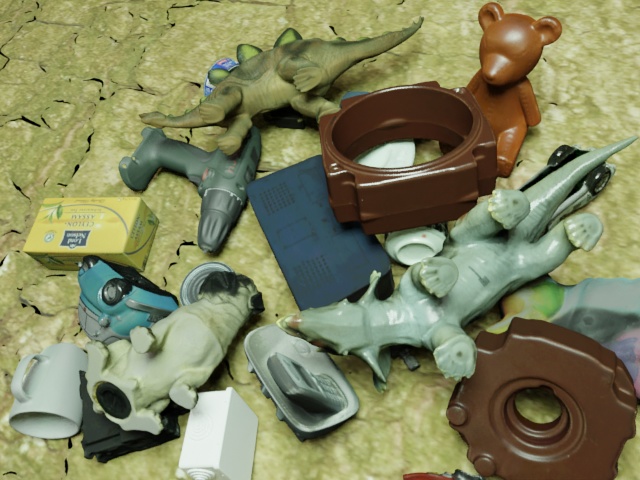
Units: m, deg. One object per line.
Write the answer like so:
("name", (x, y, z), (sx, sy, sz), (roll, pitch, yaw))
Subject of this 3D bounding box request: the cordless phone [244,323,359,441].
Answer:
("cordless phone", (-0.039, 0.139, 0.588), (0.089, 0.184, 0.147), (-37, 59, -4))

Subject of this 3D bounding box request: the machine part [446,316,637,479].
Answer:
("machine part", (0.217, 0.167, 0.534), (0.180, 0.056, 0.179), (5, 101, 24))

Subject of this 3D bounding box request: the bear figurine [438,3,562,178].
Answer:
("bear figurine", (0.238, -0.198, 0.715), (0.120, 0.195, 0.132), (29, 71, 22))

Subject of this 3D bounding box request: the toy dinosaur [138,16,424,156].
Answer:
("toy dinosaur", (-0.039, -0.249, 0.810), (0.472, 0.104, 0.199), (-16, 44, -6))

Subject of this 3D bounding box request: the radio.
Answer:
("radio", (-0.001, -0.002, 0.729), (0.131, 0.073, 0.230), (-26, 59, -4))

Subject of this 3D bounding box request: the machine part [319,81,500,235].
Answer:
("machine part", (0.103, -0.110, 0.664), (0.201, 0.087, 0.201), (-10, 45, 5))

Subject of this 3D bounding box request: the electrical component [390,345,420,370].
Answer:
("electrical component", (0.105, 0.112, 0.665), (0.063, 0.021, 0.094), (-30, 58, -6))

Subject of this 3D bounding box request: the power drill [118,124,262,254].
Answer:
("power drill", (-0.202, -0.097, 0.827), (0.208, 0.085, 0.232), (10, 62, 23))

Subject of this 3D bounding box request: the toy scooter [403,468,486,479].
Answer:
("toy scooter", (0.157, 0.297, 0.514), (0.135, 0.075, 0.184), (-27, 61, -3))

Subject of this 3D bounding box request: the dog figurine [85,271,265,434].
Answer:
("dog figurine", (-0.167, 0.123, 0.643), (0.172, 0.121, 0.190), (-20, 12, 26))

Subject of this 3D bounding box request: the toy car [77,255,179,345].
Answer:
("toy car", (-0.274, 0.092, 0.722), (0.162, 0.109, 0.103), (24, 86, 34))

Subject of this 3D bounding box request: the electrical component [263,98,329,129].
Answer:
("electrical component", (-0.044, -0.214, 0.878), (0.102, 0.045, 0.078), (13, 66, 20))

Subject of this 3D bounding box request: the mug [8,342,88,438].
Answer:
("mug", (-0.346, 0.182, 0.686), (0.081, 0.109, 0.107), (-18, 44, 13))

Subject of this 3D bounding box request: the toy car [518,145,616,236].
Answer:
("toy car", (0.295, -0.054, 0.700), (0.202, 0.056, 0.074), (-37, 53, -11))

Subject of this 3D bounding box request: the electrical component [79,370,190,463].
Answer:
("electrical component", (-0.228, 0.199, 0.672), (0.134, 0.058, 0.115), (-21, 60, 1))

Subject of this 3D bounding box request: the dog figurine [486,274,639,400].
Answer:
("dog figurine", (0.294, 0.109, 0.577), (0.219, 0.108, 0.191), (-13, 61, 10))

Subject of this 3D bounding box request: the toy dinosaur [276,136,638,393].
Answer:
("toy dinosaur", (0.157, 0.033, 0.583), (0.405, 0.192, 0.131), (-32, 90, -14))

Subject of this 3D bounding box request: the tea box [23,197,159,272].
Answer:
("tea box", (-0.344, -0.009, 0.815), (0.170, 0.068, 0.098), (0, 60, 12))

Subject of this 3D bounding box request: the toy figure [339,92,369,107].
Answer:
("toy figure", (0.106, -0.191, 0.821), (0.155, 0.057, 0.064), (19, 40, 25))
